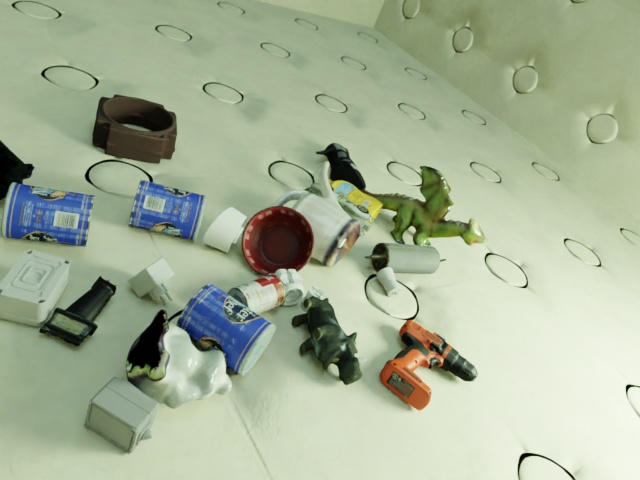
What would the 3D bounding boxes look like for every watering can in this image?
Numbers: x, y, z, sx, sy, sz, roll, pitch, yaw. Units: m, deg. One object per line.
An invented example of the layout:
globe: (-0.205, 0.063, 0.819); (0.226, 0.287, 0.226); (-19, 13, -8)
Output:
watering can: (0.004, -0.065, 1.288); (0.225, 0.101, 0.354); (31, 52, 11)

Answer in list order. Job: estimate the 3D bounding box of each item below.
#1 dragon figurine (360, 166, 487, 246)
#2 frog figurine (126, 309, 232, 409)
dragon figurine: (0.277, -0.101, 1.432); (0.415, 0.237, 0.124); (42, 41, 21)
frog figurine: (-0.224, 0.205, 0.828); (0.157, 0.122, 0.140); (46, 4, -43)
